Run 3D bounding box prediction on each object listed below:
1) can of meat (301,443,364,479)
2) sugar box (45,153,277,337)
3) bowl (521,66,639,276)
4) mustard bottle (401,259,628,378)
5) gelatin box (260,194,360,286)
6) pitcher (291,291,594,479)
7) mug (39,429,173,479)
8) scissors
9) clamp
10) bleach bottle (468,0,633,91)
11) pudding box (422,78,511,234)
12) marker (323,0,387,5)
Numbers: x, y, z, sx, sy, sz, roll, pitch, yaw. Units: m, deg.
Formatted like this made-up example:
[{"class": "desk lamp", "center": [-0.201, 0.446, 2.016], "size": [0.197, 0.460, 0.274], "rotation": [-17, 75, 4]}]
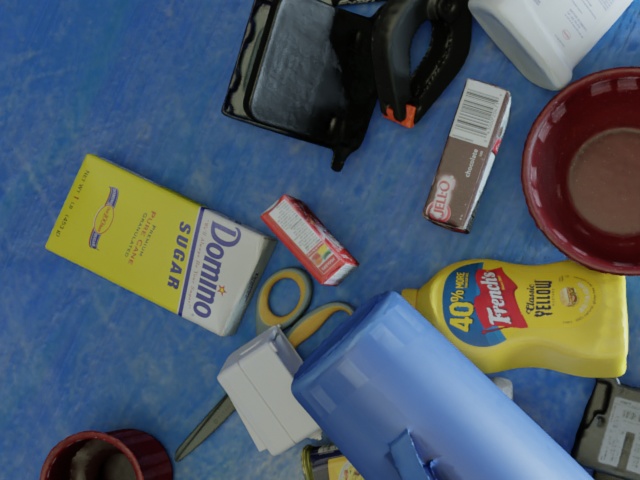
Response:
[{"class": "can of meat", "center": [0.038, 0.208, 0.861], "size": [0.084, 0.057, 0.102], "rotation": [-14, 86, 8]}, {"class": "sugar box", "center": [-0.135, 0.004, 0.909], "size": [0.176, 0.048, 0.093], "rotation": [25, 93, 13]}, {"class": "bowl", "center": [0.237, -0.049, 0.825], "size": [0.162, 0.055, 0.162], "rotation": [-1, 83, 11]}, {"class": "mustard bottle", "center": [0.140, 0.059, 0.834], "size": [0.192, 0.058, 0.096], "rotation": [-1, 54, 13]}, {"class": "gelatin box", "center": [-0.006, 0.001, 0.860], "size": [0.030, 0.089, 0.073], "rotation": [-43, 81, 5]}, {"class": "pitcher", "center": [0.094, 0.159, 0.769], "size": [0.243, 0.149, 0.144], "rotation": [46, 63, -1]}, {"class": "mug", "center": [-0.165, 0.210, 0.887], "size": [0.117, 0.081, 0.093], "rotation": [44, 97, 13]}, {"class": "scissors", "center": [-0.062, 0.098, 0.904], "size": [0.202, 0.016, 0.096], "rotation": [-31, 85, 8]}, {"class": "clamp", "center": [0.099, -0.193, 0.848], "size": [0.036, 0.164, 0.210], "rotation": [33, 118, 48]}, {"class": "bleach bottle", "center": [0.235, -0.240, 0.829], "size": [0.251, 0.068, 0.102], "rotation": [-46, 112, 1]}, {"class": "pudding box", "center": [0.116, -0.062, 0.837], "size": [0.039, 0.090, 0.113], "rotation": [20, 92, 10]}, {"class": "marker", "center": [0.028, -0.207, 0.896], "size": [0.121, 0.020, 0.020], "rotation": [-3, 87, 11]}]
